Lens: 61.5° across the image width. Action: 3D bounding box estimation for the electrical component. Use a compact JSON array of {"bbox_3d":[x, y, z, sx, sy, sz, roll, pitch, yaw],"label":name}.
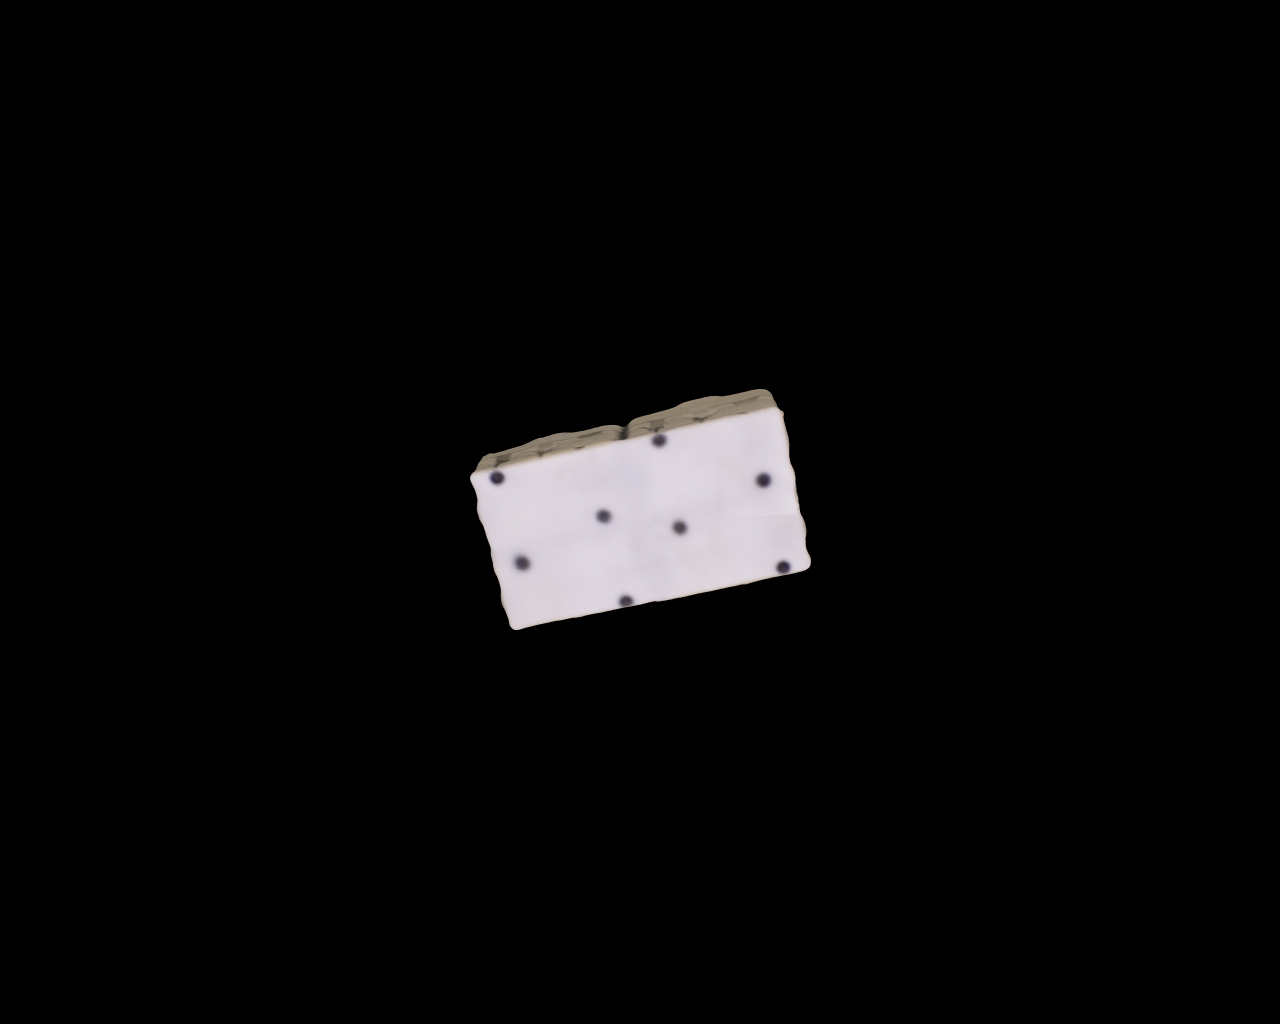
[{"bbox_3d":[0.001,-0.003,0.650,0.186,0.105,0.060,-13,16,4],"label":"electrical component"}]
